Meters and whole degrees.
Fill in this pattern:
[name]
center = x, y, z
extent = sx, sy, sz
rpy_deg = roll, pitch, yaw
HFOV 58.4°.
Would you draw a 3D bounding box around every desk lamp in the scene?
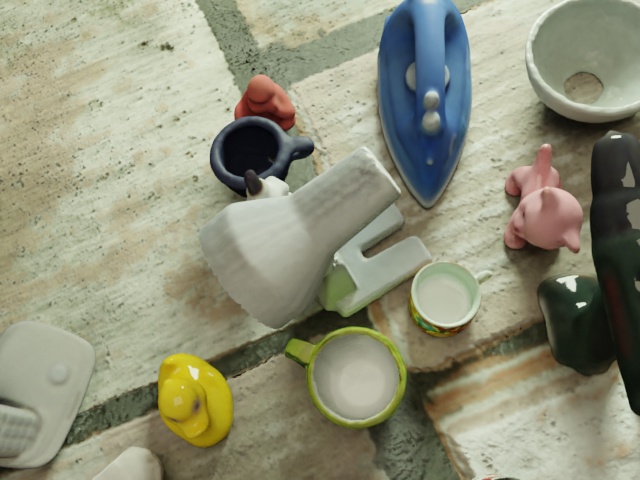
[desk lamp]
center = 0.005, 0.002, 0.568
extent = 0.203, 0.214, 0.117
rpy_deg = -32, 69, -5

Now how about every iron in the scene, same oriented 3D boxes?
[iron]
center = 0.125, -0.181, 0.660
extent = 0.118, 0.141, 0.258
rpy_deg = -2, 70, 7

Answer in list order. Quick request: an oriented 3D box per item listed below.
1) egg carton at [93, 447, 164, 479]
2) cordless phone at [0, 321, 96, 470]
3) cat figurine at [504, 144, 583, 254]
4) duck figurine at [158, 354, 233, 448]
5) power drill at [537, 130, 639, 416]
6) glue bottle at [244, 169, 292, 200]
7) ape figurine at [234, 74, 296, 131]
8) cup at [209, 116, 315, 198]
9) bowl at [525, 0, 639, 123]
[egg carton]
center = -0.203, 0.288, 0.565
extent = 0.150, 0.069, 0.107
rpy_deg = -43, 71, -9
[cordless phone]
center = -0.319, 0.148, 0.569
extent = 0.094, 0.185, 0.148
rpy_deg = 12, 72, 11
[cat figurine]
center = 0.238, -0.039, 0.607
extent = 0.067, 0.118, 0.128
rpy_deg = 3, 70, 8
[duck figurine]
center = -0.140, 0.163, 0.595
extent = 0.077, 0.086, 0.104
rpy_deg = -32, 69, -5
[power drill]
center = 0.266, 0.046, 0.523
extent = 0.075, 0.208, 0.229
rpy_deg = -9, 69, 4
[glue bottle]
center = -0.054, -0.032, 0.609
extent = 0.037, 0.173, 0.078
rpy_deg = 28, 76, 16
[ape figurine]
center = -0.069, -0.167, 0.704
extent = 0.077, 0.092, 0.076
rpy_deg = 14, 72, 12
[cup]
center = -0.060, -0.086, 0.672
extent = 0.117, 0.095, 0.091
rpy_deg = -11, 69, 3
[bowl]
center = 0.322, -0.201, 0.679
extent = 0.167, 0.075, 0.167
rpy_deg = -2, 70, 6
